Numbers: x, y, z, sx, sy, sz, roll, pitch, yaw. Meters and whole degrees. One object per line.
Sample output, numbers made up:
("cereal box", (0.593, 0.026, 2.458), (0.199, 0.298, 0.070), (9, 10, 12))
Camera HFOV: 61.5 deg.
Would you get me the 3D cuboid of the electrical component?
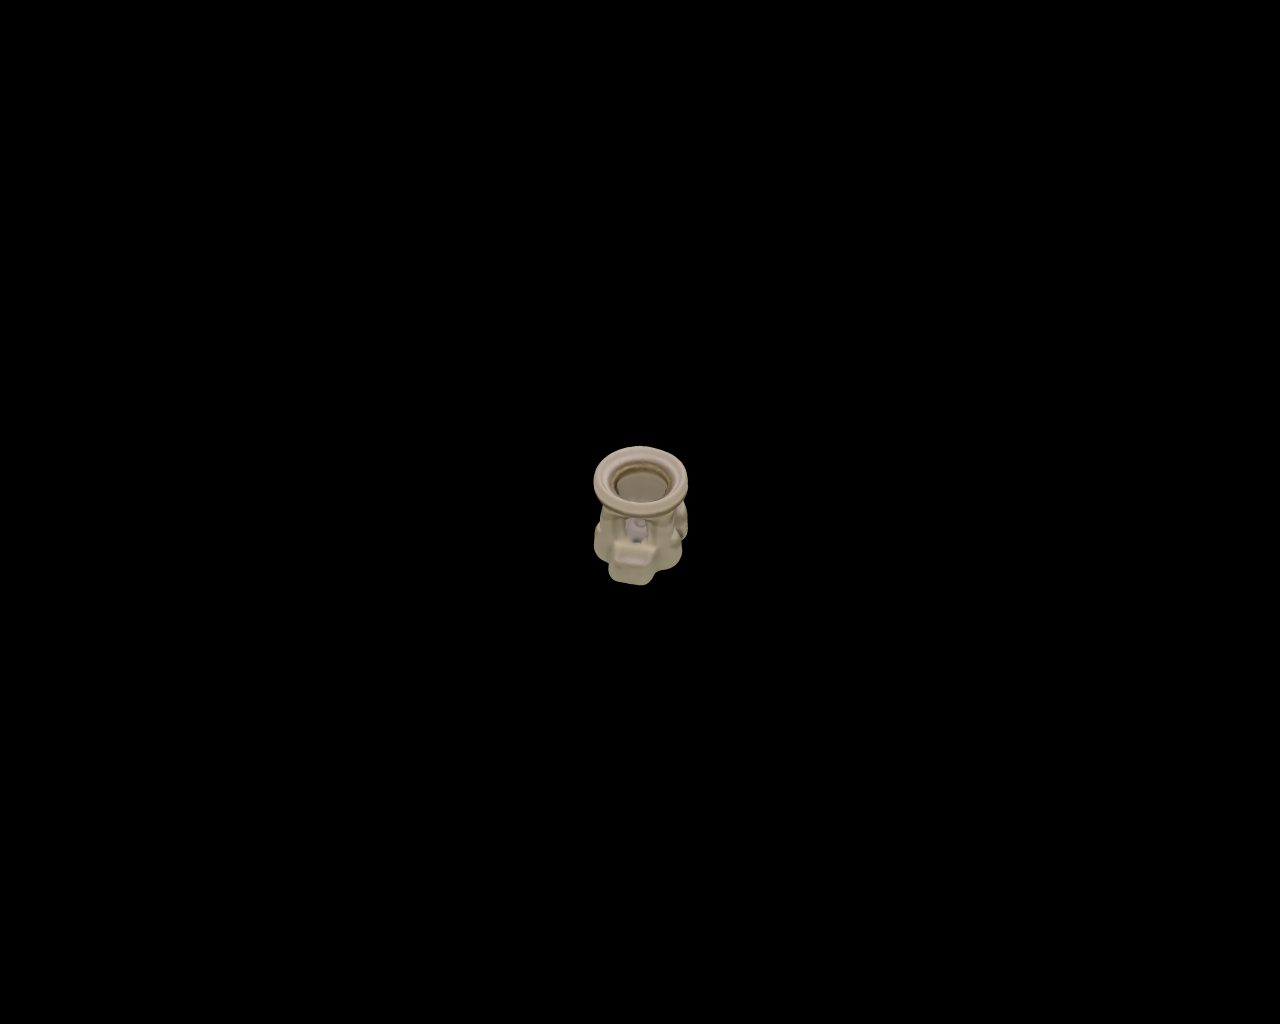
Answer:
("electrical component", (0.001, -0.003, 0.650), (0.058, 0.056, 0.078), (8, 44, 9))
